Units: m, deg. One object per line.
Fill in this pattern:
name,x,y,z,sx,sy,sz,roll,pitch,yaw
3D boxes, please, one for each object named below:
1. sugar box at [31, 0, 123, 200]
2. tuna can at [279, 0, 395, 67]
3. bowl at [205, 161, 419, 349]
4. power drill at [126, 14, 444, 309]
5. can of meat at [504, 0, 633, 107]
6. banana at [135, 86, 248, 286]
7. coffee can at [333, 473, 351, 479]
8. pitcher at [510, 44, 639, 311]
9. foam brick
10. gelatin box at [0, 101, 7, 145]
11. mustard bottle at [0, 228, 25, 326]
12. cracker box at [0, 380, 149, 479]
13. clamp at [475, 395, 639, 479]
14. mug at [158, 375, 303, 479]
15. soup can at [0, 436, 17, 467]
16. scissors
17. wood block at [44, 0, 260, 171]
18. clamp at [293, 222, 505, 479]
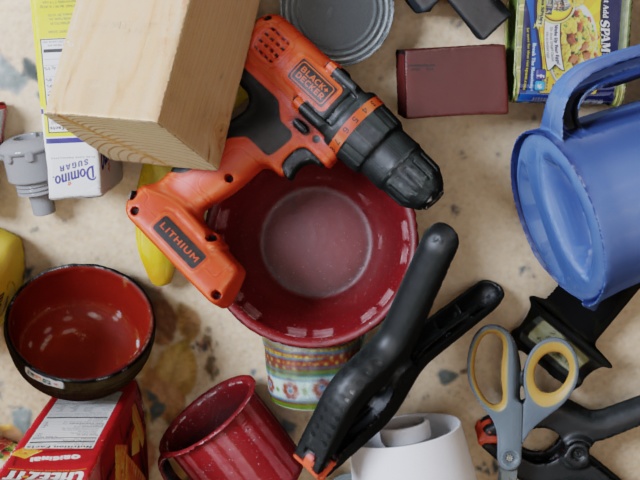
sugar box,-0.177,-0.123,0.781,0.048,0.093,0.176,-5,102,1
tuna can,0.012,-0.174,0.805,0.086,0.034,0.086,0,102,-2
bowl,-0.005,0.001,0.819,0.162,0.055,0.162,0,89,5
power drill,-0.030,-0.042,0.766,0.184,0.057,0.187,44,89,9
can of meat,0.184,-0.152,0.804,0.084,0.057,0.102,1,101,0
banana,-0.101,-0.060,0.824,0.069,0.037,0.198,31,99,-6
coffee can,0.043,0.273,0.861,0.102,0.103,0.140,11,101,-4
pitcher,0.270,-0.061,0.771,0.242,0.149,0.145,-20,72,-10
foam brick,0.099,-0.121,0.810,0.078,0.051,0.053,-3,100,-1
gelatin box,-0.284,-0.068,0.822,0.073,0.030,0.089,8,100,-2
mustard bottle,-0.264,0.052,0.763,0.058,0.191,0.096,23,100,-6
cracker box,-0.175,0.213,0.786,0.072,0.213,0.164,-2,101,0
clamp,0.217,0.160,0.876,0.171,0.039,0.120,16,98,-4
mug,-0.076,0.173,0.849,0.117,0.093,0.081,-30,106,21
soup can,-0.298,0.177,0.850,0.102,0.068,0.068,22,100,-6
scissors,0.169,0.162,0.851,0.096,0.016,0.202,-12,95,7
wood block,-0.102,-0.162,0.727,0.090,0.090,0.206,7,76,23
clamp,0.053,0.084,0.786,0.036,0.164,0.210,39,83,29
